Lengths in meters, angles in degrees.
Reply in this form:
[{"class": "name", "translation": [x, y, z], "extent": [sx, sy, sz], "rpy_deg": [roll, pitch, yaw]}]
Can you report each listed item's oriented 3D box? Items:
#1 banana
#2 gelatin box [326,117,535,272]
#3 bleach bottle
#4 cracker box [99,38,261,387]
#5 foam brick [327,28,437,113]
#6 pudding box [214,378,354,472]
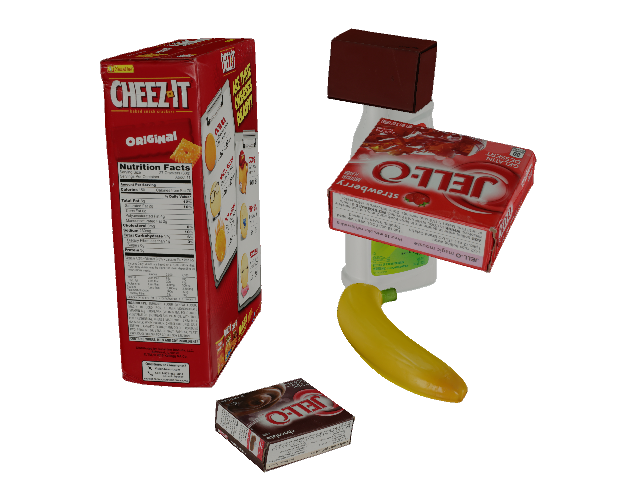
[{"class": "banana", "translation": [0.054, 0.073, 0.851], "extent": [0.069, 0.037, 0.198], "rpy_deg": [-5, 23, -11]}, {"class": "gelatin box", "translation": [0.058, -0.026, 0.550], "extent": [0.089, 0.030, 0.073], "rpy_deg": [15, 42, 19]}, {"class": "bleach bottle", "translation": [0.068, -0.072, 1.091], "extent": [0.102, 0.251, 0.068], "rpy_deg": [-10, 22, -16]}, {"class": "cracker box", "translation": [-0.091, -0.027, 0.741], "extent": [0.072, 0.214, 0.164], "rpy_deg": [1, 15, 9]}, {"class": "foam brick", "translation": [0.051, -0.140, 0.878], "extent": [0.078, 0.051, 0.052], "rpy_deg": [13, 24, 19]}, {"class": "pudding box", "translation": [-0.036, 0.183, 1.072], "extent": [0.113, 0.039, 0.090], "rpy_deg": [-12, 27, -37]}]
